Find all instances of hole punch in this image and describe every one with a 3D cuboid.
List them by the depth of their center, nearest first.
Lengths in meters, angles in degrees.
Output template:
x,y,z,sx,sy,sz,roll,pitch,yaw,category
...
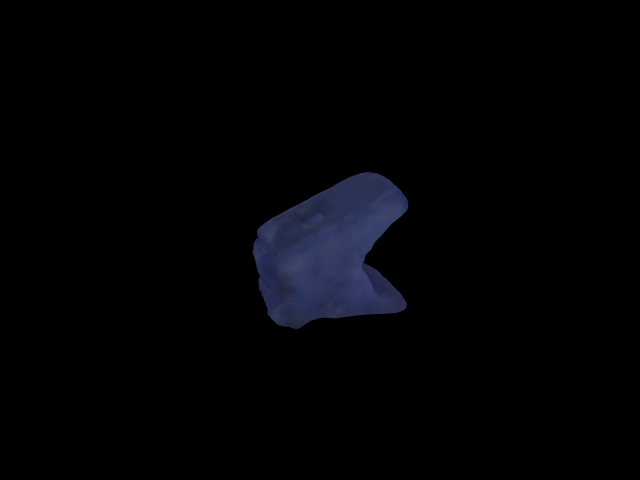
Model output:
x,y,z,sx,sy,sz,roll,pitch,yaw,category
0.004,0.001,0.400,0.101,0.091,0.108,-4,15,-14,hole punch
